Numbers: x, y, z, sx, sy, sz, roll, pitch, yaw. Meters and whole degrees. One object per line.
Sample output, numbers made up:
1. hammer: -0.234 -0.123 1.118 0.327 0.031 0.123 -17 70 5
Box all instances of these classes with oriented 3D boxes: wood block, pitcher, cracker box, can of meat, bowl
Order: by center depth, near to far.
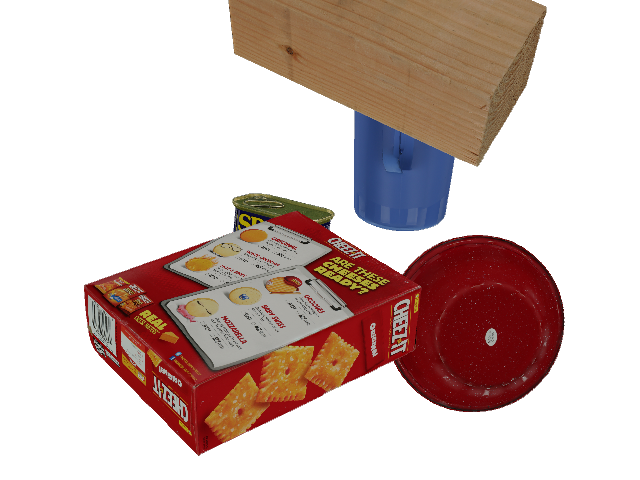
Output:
1. wood block: 0.044 -0.150 0.770 0.206 0.090 0.091 27 -25 14
2. cracker box: -0.053 0.064 0.846 0.213 0.072 0.164 -20 36 -34
3. bowl: 0.141 0.078 0.929 0.162 0.162 0.055 0 7 -4
4. can of meat: -0.041 0.005 1.068 0.102 0.084 0.057 15 19 28
5. pitcher: 0.095 -0.135 1.199 0.149 0.243 0.145 -11 26 -30
